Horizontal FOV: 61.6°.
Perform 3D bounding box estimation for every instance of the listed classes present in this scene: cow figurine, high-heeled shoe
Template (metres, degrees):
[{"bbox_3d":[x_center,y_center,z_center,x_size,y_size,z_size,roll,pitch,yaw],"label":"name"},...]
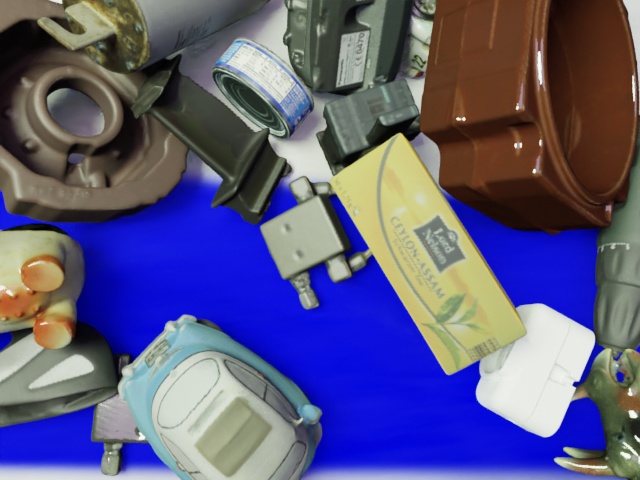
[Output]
[{"bbox_3d":[-0.272,0.027,0.384,0.195,0.127,0.085,-7,115,-11],"label":"cow figurine"},{"bbox_3d":[-0.265,0.145,0.373,0.145,0.086,0.249,30,61,17],"label":"high-heeled shoe"}]

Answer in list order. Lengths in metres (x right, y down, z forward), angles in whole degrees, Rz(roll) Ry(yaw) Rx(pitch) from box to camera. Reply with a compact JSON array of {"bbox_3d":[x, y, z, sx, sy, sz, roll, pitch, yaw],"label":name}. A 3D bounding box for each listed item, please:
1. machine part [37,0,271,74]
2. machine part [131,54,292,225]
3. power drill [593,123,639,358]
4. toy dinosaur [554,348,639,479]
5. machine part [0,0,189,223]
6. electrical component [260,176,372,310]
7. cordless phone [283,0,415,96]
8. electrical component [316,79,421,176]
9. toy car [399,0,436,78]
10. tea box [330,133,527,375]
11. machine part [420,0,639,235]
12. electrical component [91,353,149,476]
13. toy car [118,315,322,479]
[{"bbox_3d":[-0.109,-0.194,0.423,0.079,0.079,0.243,37,45,1],"label":"machine part"},{"bbox_3d":[-0.084,-0.079,0.433,0.138,0.039,0.084,44,59,-25],"label":"machine part"},{"bbox_3d":[0.349,0.003,0.475,0.207,0.086,0.232,10,77,4],"label":"power drill"},{"bbox_3d":[0.351,0.262,0.407,0.192,0.131,0.404,-37,99,27],"label":"toy dinosaur"},{"bbox_3d":[-0.188,-0.095,0.413,0.179,0.056,0.179,12,69,-35],"label":"machine part"},{"bbox_3d":[-0.002,-0.002,0.457,0.078,0.045,0.102,-34,81,19],"label":"electrical component"},{"bbox_3d":[-0.004,-0.218,0.464,0.089,0.146,0.184,-16,45,-25],"label":"cordless phone"},{"bbox_3d":[0.041,-0.095,0.437,0.075,0.119,0.047,-21,83,-6],"label":"electrical component"},{"bbox_3d":[0.051,-0.239,0.485,0.056,0.073,0.201,-27,84,-13],"label":"toy car"},{"bbox_3d":[0.086,0.008,0.427,0.068,0.098,0.169,-32,83,15],"label":"tea box"},{"bbox_3d":[0.174,-0.116,0.418,0.201,0.087,0.201,20,76,-43],"label":"machine part"},{"bbox_3d":[-0.146,0.139,0.429,0.063,0.021,0.094,5,80,-5],"label":"electrical component"},{"bbox_3d":[-0.063,0.130,0.387,0.109,0.103,0.161,-45,101,-17],"label":"toy car"}]
